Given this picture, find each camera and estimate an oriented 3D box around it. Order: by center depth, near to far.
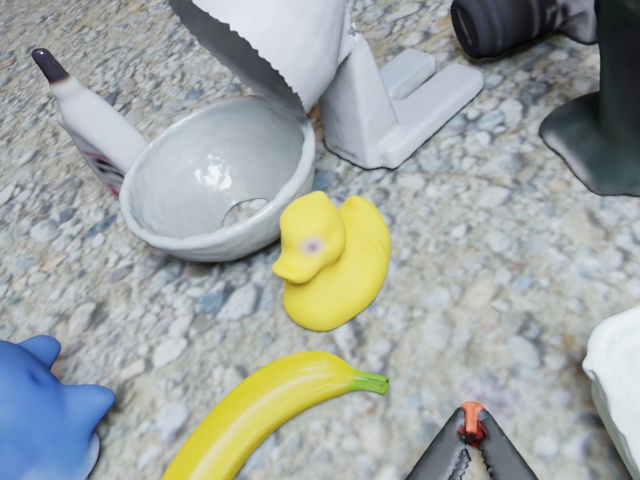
[{"bbox_3d":[0.183,-0.235,0.517,0.137,0.101,0.143,-26,48,0],"label":"camera"}]

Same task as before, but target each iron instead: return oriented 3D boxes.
[{"bbox_3d":[-0.259,0.159,0.340,0.118,0.142,0.259,24,64,35],"label":"iron"}]

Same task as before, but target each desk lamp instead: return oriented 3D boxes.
[{"bbox_3d":[0.014,-0.158,0.444,0.203,0.214,0.117,-42,50,-15],"label":"desk lamp"}]

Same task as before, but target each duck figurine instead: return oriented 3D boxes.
[{"bbox_3d":[0.004,0.001,0.404,0.077,0.086,0.105,19,61,32],"label":"duck figurine"}]

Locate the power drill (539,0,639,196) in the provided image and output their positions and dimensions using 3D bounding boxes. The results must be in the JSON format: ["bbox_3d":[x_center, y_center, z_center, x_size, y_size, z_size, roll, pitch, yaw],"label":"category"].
[{"bbox_3d":[0.188,-0.139,0.363,0.075,0.209,0.229,-25,48,1],"label":"power drill"}]

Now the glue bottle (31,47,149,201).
[{"bbox_3d":[-0.190,-0.092,0.497,0.077,0.173,0.037,12,58,29],"label":"glue bottle"}]

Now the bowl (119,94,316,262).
[{"bbox_3d":[-0.073,-0.040,0.476,0.167,0.075,0.167,-11,50,13],"label":"bowl"}]
